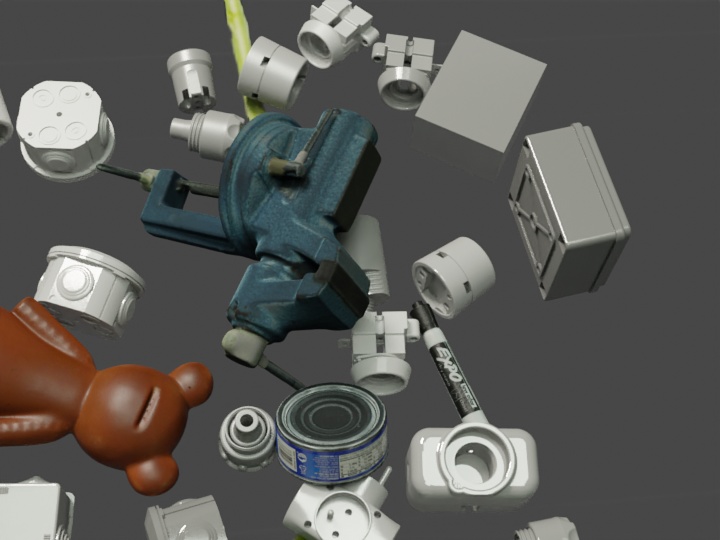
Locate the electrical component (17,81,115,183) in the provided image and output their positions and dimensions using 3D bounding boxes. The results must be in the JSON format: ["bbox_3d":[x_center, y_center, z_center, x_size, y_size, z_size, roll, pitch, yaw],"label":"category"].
[{"bbox_3d":[-0.254,-0.120,0.926,0.080,0.051,0.080,1,64,-3],"label":"electrical component"}]

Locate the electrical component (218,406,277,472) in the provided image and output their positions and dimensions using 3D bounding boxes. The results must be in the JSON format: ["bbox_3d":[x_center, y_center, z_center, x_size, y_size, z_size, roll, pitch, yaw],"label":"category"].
[{"bbox_3d":[-0.085,0.123,0.813,0.048,0.062,0.048,1,64,-3],"label":"electrical component"}]

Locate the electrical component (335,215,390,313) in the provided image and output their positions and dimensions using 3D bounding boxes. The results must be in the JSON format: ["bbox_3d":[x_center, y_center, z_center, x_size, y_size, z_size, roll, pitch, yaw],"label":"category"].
[{"bbox_3d":[0.000,0.000,0.889,0.043,0.043,0.081,-6,65,-6],"label":"electrical component"}]

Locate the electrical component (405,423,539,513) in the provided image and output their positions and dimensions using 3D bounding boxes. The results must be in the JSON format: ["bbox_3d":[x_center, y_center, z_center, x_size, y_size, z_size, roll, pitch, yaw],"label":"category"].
[{"bbox_3d":[0.084,0.150,0.813,0.095,0.059,0.053,1,64,-3],"label":"electrical component"}]

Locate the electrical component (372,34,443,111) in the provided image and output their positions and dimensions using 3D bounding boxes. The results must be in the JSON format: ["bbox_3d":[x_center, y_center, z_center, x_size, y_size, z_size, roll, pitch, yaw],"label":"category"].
[{"bbox_3d":[0.042,-0.179,0.978,0.066,0.048,0.055,8,56,0],"label":"electrical component"}]

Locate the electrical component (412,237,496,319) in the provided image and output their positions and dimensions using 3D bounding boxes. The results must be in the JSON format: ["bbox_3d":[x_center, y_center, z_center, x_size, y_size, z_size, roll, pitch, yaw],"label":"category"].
[{"bbox_3d":[0.078,0.005,0.886,0.047,0.055,0.055,-33,70,-22],"label":"electrical component"}]

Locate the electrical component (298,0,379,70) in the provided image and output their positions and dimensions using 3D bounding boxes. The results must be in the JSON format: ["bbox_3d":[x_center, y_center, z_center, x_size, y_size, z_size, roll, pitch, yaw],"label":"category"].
[{"bbox_3d":[-0.025,-0.217,0.992,0.066,0.048,0.055,36,60,13],"label":"electrical component"}]

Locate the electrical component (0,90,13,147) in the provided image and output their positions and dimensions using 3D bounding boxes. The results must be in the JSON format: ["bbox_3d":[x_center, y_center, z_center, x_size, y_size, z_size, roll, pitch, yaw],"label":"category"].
[{"bbox_3d":[-0.331,-0.133,0.927,0.055,0.055,0.047,-23,71,-14],"label":"electrical component"}]

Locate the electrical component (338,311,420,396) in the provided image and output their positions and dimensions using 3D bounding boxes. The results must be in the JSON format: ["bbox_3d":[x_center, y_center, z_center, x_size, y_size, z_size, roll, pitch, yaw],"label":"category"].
[{"bbox_3d":[0.016,0.067,0.857,0.066,0.048,0.055,-1,58,-2],"label":"electrical component"}]

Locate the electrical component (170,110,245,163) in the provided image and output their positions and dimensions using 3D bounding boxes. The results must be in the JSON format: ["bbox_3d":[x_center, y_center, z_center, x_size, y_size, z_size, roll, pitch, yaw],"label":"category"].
[{"bbox_3d":[-0.134,-0.118,0.938,0.062,0.043,0.043,11,64,3],"label":"electrical component"}]

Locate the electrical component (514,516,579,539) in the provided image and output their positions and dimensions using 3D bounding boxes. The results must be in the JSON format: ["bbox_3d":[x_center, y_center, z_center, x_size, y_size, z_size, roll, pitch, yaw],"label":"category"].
[{"bbox_3d":[0.130,0.208,0.797,0.062,0.043,0.043,-9,65,-6],"label":"electrical component"}]

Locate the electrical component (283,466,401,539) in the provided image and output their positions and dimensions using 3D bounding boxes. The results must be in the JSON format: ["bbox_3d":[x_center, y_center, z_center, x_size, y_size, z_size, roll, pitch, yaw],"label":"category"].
[{"bbox_3d":[-0.005,0.175,0.803,0.077,0.044,0.079,29,66,10],"label":"electrical component"}]

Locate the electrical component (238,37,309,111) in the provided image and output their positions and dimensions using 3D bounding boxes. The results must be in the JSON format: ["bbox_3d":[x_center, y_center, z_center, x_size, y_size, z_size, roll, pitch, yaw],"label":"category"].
[{"bbox_3d":[-0.077,-0.174,0.963,0.047,0.055,0.055,24,65,3],"label":"electrical component"}]

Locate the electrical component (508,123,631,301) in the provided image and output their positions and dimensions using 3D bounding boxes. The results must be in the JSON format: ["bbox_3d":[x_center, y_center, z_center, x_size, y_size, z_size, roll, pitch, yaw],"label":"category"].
[{"bbox_3d":[0.169,-0.046,0.886,0.056,0.108,0.108,-13,66,-7],"label":"electrical component"}]

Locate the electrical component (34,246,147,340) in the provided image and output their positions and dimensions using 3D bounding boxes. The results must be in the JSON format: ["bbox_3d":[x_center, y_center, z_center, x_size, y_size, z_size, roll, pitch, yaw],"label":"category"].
[{"bbox_3d":[-0.214,0.018,0.848,0.080,0.080,0.051,16,69,4],"label":"electrical component"}]

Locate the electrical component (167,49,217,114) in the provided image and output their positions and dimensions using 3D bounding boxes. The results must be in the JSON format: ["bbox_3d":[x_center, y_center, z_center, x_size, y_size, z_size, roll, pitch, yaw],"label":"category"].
[{"bbox_3d":[-0.150,-0.168,0.964,0.040,0.040,0.046,-11,72,-9],"label":"electrical component"}]

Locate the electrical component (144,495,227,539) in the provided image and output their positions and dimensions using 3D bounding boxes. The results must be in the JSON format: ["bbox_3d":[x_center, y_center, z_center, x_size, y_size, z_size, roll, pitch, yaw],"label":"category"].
[{"bbox_3d":[-0.121,0.202,0.764,0.051,0.080,0.080,-14,66,-16],"label":"electrical component"}]

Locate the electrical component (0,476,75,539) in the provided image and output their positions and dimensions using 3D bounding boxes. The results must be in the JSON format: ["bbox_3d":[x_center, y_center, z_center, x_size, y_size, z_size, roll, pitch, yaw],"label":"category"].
[{"bbox_3d":[-0.257,0.199,0.773,0.100,0.048,0.099,1,65,-4],"label":"electrical component"}]
